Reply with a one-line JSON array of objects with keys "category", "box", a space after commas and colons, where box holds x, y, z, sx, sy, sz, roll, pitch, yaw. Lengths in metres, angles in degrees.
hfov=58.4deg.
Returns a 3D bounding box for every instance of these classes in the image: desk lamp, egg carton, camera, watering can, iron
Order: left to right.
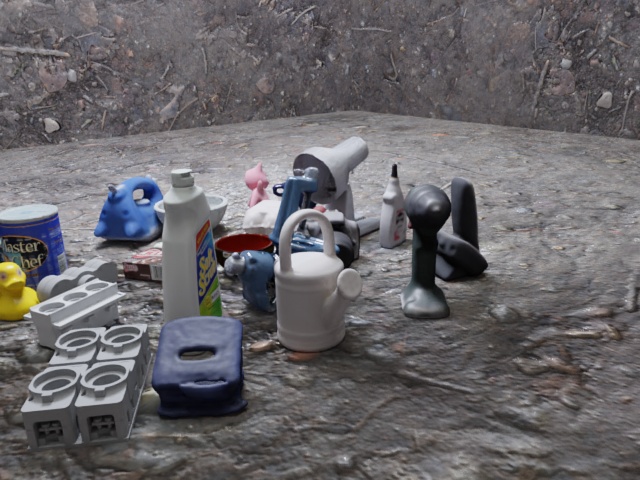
[{"category": "iron", "box": [-0.418, -0.086, 1.330, 0.118, 0.141, 0.258, 2, 19, 11]}, {"category": "egg carton", "box": [-0.107, -0.045, 1.299, 0.107, 0.069, 0.150, 4, 20, 16]}, {"category": "watering can", "box": [-0.009, 0.052, 0.810, 0.172, 0.194, 0.101, 9, 21, 28]}, {"category": "camera", "box": [0.010, 0.004, 1.096, 0.143, 0.101, 0.136, -3, 19, -3]}, {"category": "desk lamp", "box": [0.044, -0.114, 1.264, 0.117, 0.214, 0.204, 14, 24, 39]}]

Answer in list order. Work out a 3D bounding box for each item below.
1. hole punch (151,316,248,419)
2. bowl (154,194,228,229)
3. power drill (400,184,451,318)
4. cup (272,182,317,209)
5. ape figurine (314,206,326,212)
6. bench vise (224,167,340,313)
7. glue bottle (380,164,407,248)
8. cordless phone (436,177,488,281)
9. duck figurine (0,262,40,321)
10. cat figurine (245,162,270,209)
[{"category": "hole punch", "box": [-0.142, 0.151, 0.690, 0.108, 0.091, 0.101, -3, 19, -3]}, {"category": "bowl", "box": [-0.295, -0.052, 1.327, 0.167, 0.075, 0.167, -1, 19, 1]}, {"category": "power drill", "box": [0.167, 0.010, 0.897, 0.075, 0.208, 0.229, -1, 19, 3]}, {"category": "cup", "box": [-0.057, -0.096, 1.404, 0.117, 0.095, 0.091, -2, 19, -1]}, {"category": "ape figurine", "box": [0.001, -0.028, 1.204, 0.078, 0.092, 0.075, -14, 23, -33]}, {"category": "bench vise", "box": [-0.049, 0.000, 0.928, 0.121, 0.220, 0.208, 12, 23, 35]}, {"category": "glue bottle", "box": [0.154, -0.074, 1.201, 0.037, 0.173, 0.078, 10, 22, 31]}, {"category": "cordless phone", "box": [0.240, -0.032, 1.052, 0.094, 0.185, 0.147, -11, 21, -26]}, {"category": "duck figurine", "box": [-0.511, 0.077, 0.945, 0.104, 0.086, 0.078, 16, 26, 42]}, {"category": "cat figurine", "box": [-0.165, -0.145, 1.521, 0.067, 0.118, 0.127, -5, 19, -11]}]
